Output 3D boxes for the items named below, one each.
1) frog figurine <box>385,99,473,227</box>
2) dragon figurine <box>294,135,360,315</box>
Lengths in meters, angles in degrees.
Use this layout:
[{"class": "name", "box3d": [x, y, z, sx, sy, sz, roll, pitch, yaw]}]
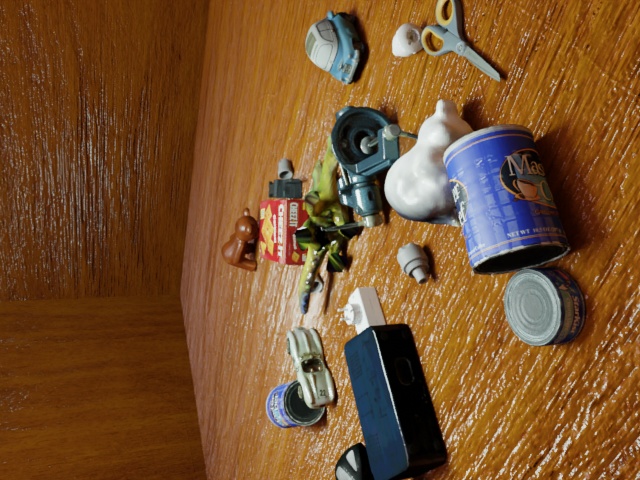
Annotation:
[{"class": "frog figurine", "box3d": [0.149, -0.107, 0.697, 0.139, 0.122, 0.157, -73, -19, -70]}, {"class": "dragon figurine", "box3d": [0.003, -0.056, 1.121, 0.249, 0.122, 0.401, -90, 16, -53]}]
